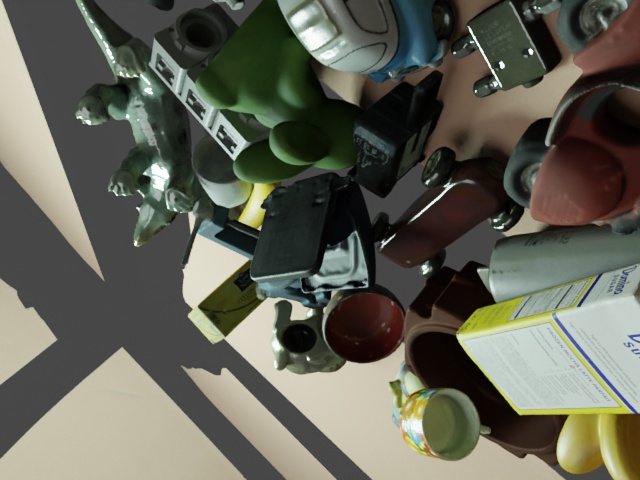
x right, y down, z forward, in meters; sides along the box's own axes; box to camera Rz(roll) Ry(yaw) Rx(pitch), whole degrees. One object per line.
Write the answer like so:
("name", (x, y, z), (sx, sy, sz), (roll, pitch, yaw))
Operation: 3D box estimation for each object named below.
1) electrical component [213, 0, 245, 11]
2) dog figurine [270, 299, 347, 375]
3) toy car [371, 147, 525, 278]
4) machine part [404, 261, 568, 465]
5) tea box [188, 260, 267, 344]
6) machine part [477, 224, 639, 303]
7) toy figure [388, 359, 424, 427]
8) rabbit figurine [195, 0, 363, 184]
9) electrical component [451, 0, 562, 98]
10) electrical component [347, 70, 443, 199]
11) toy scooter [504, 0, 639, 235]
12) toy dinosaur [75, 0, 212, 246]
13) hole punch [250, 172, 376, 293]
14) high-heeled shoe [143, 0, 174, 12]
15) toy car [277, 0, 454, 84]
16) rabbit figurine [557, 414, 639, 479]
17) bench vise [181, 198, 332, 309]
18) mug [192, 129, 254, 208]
("electrical component", (-0.061, -0.239, 0.458), (0.102, 0.078, 0.045), (-24, 72, 56))
("dog figurine", (-0.012, 0.179, 0.846), (0.121, 0.172, 0.190), (43, 147, 31))
("toy car", (0.114, -0.022, 0.528), (0.089, 0.053, 0.202), (27, 154, -5))
("machine part", (0.192, 0.136, 0.585), (0.201, 0.087, 0.201), (30, 149, 30))
("tea box", (-0.125, 0.084, 0.875), (0.068, 0.169, 0.098), (48, 151, -3))
("machine part", (0.219, 0.025, 0.412), (0.079, 0.079, 0.243), (56, 152, -15))
("toy figure", (0.149, 0.224, 0.767), (0.089, 0.082, 0.180), (23, 141, 22))
("rabbit figurine", (-0.017, -0.127, 0.502), (0.170, 0.159, 0.121), (39, 145, -17))
("electrical component", (0.137, -0.137, 0.378), (0.063, 0.021, 0.094), (54, 151, -13))
("electrical component", (0.067, -0.100, 0.470), (0.048, 0.075, 0.119), (36, 154, 20))
("toy scooter", (0.198, -0.066, 0.332), (0.135, 0.075, 0.183), (31, 144, 26))
("toy dinosaur", (-0.238, -0.172, 0.754), (0.192, 0.131, 0.404), (-95, 1, -63))
("hole punch", (-0.001, -0.002, 0.570), (0.092, 0.116, 0.142), (24, 157, -35))
("high-heeled shoe", (-0.139, -0.319, 0.518), (0.145, 0.086, 0.248), (7, 161, 9))
("toy car", (0.020, -0.183, 0.400), (0.109, 0.103, 0.161), (0, 125, 56))
("rabbit figurine", (0.275, 0.148, 0.443), (0.173, 0.162, 0.122), (65, 165, 4))
("bench vise", (-0.065, 0.011, 0.705), (0.240, 0.129, 0.224), (24, 156, -30))
("mug", (-0.139, -0.099, 0.764), (0.110, 0.081, 0.107), (57, 164, 20))
